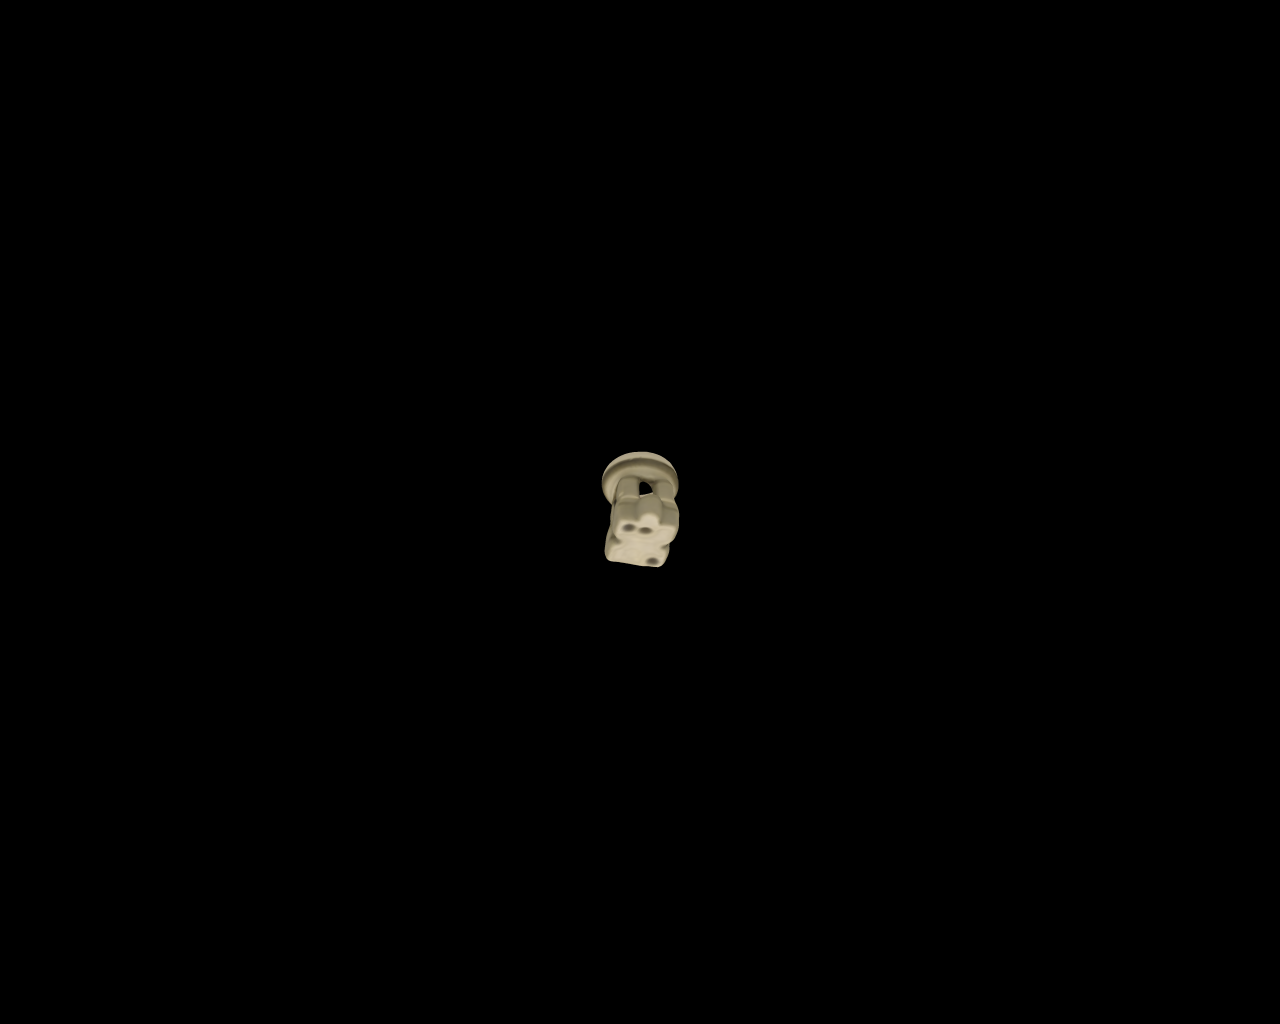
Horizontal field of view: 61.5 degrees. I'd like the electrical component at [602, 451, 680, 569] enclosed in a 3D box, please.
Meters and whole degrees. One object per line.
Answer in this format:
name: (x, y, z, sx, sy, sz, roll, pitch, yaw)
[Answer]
electrical component: (0.001, -0.003, 0.650, 0.048, 0.055, 0.066, 8, -39, -10)
